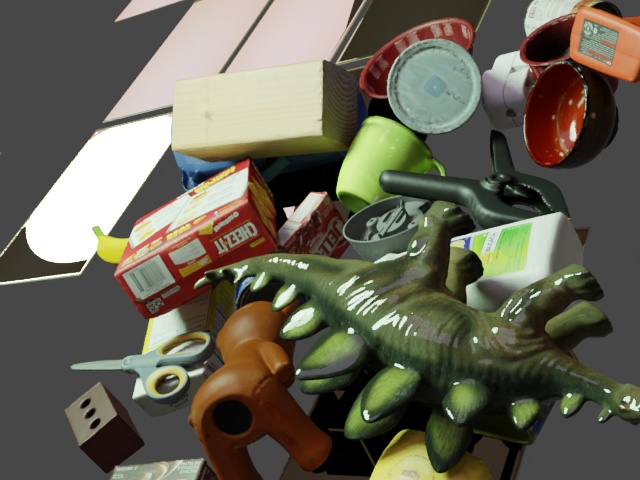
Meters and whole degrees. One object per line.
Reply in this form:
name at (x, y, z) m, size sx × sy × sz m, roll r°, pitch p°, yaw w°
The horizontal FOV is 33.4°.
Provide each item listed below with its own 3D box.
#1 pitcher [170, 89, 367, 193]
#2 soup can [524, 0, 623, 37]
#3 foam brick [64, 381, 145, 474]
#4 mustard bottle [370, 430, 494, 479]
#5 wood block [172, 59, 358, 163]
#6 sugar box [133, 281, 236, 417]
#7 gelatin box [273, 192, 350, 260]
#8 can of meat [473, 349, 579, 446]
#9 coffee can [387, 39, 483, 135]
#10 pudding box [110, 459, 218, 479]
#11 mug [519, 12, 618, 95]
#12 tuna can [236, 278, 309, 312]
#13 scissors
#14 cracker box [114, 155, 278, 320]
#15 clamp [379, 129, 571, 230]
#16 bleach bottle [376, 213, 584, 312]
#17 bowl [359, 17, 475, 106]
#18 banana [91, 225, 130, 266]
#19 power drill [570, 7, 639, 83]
pitcher at (-0.067, -0.135, 1.384) m, size 0.243 × 0.149 × 0.144 m, roll -6°, pitch 2°, yaw 32°
soup can at (0.297, -0.254, 1.261) m, size 0.068 × 0.068 × 0.102 m, roll -40°, pitch 32°, yaw -10°
foam brick at (-0.232, 0.201, 1.144) m, size 0.053 × 0.051 × 0.078 m, roll -39°, pitch 32°, yaw -7°
mustard bottle at (0.049, 0.241, 0.831) m, size 0.096 × 0.058 × 0.191 m, roll 16°, pitch 57°, yaw 44°
wood block at (-0.066, -0.150, 1.269) m, size 0.206 × 0.090 × 0.091 m, roll -2°, pitch 83°, yaw 29°
sugar box at (-0.149, 0.111, 1.196) m, size 0.093 × 0.048 × 0.176 m, roll -21°, pitch 38°, yaw 19°
gelatin box at (-0.008, 0.001, 1.189) m, size 0.030 × 0.073 × 0.089 m, roll 9°, pitch 50°, yaw 46°
can of meat at (0.154, 0.119, 0.902) m, size 0.102 × 0.057 × 0.083 m, roll 5°, pitch 50°, yaw 45°
coffee can at (0.130, -0.172, 1.215) m, size 0.103 × 0.103 × 0.140 m, roll -29°, pitch 3°, yaw 8°
pudding box at (-0.160, 0.258, 1.014) m, size 0.114 × 0.039 × 0.090 m, roll -13°, pitch 37°, yaw 30°
mug at (0.289, -0.197, 1.179) m, size 0.117 × 0.081 × 0.093 m, roll -30°, pitch 32°, yaw 7°
tuna can at (-0.047, 0.062, 1.130) m, size 0.086 × 0.086 × 0.034 m, roll -27°, pitch 31°, yaw 11°
scissors at (-0.201, 0.147, 1.141) m, size 0.202 × 0.016 × 0.096 m, roll -18°, pitch 38°, yaw 24°
cracker box at (-0.132, -0.006, 1.200) m, size 0.164 × 0.072 × 0.213 m, roll -29°, pitch 16°, yaw 6°
clamp at (0.186, -0.054, 1.099) m, size 0.164 × 0.036 × 0.210 m, roll -27°, pitch 39°, yaw -29°
bleach bottle at (0.122, 0.044, 1.027) m, size 0.251 × 0.068 × 0.102 m, roll -14°, pitch 37°, yaw 33°
bowl at (0.134, -0.215, 1.367) m, size 0.162 × 0.055 × 0.162 m, roll -24°, pitch 33°, yaw 16°
banana at (-0.233, -0.004, 1.409) m, size 0.198 × 0.069 × 0.037 m, roll -13°, pitch -2°, yaw 32°
power drill at (0.360, -0.194, 1.062) m, size 0.187 × 0.057 × 0.185 m, roll -8°, pitch 27°, yaw -30°
